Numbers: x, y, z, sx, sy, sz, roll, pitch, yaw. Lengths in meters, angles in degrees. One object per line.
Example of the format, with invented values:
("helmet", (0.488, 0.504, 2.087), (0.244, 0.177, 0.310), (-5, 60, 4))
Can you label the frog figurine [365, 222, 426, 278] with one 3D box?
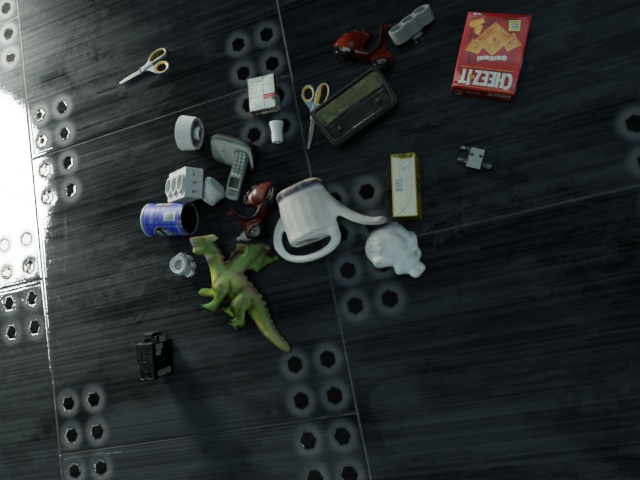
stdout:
("frog figurine", (0.200, 0.034, 1.356), (0.138, 0.120, 0.162), (-30, 64, -7))

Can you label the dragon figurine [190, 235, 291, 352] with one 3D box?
("dragon figurine", (-0.209, 0.121, 1.485), (0.410, 0.122, 0.243), (30, 87, 2))

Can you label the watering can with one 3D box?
("watering can", (0.004, -0.072, 1.424), (0.344, 0.104, 0.226), (-24, 77, 25))
